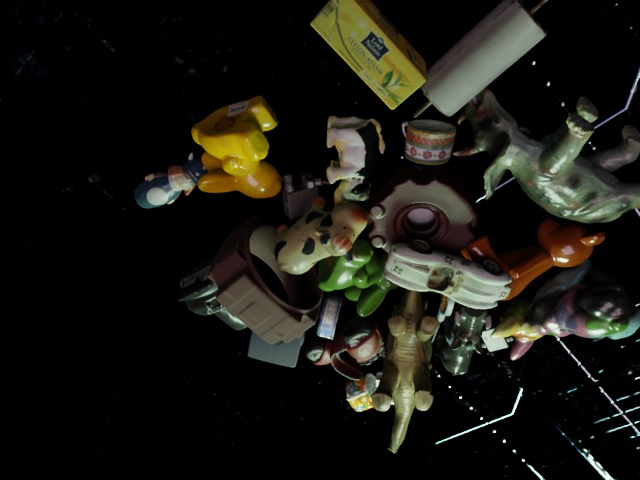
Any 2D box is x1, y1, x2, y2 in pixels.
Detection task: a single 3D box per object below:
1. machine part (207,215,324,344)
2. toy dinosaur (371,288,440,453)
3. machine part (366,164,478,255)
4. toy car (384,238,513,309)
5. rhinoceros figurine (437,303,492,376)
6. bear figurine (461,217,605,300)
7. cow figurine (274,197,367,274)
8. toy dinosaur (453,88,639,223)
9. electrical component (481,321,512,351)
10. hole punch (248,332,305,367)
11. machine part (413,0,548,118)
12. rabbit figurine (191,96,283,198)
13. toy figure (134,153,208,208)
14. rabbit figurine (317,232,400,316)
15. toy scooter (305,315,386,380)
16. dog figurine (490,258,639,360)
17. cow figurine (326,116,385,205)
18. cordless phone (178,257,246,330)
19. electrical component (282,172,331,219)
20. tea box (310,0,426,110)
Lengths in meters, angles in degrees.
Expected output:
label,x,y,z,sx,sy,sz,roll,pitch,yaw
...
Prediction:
label,x,y,z,sx,sy,sz,roll,pitch,yaw
machine part,-0.089,0.067,0.969,0.087,0.201,0.201,-38,109,25
toy dinosaur,0.166,0.242,1.023,0.105,0.198,0.470,12,107,11
machine part,0.164,-0.034,0.870,0.179,0.056,0.179,4,124,7
toy car,0.203,0.056,0.854,0.202,0.056,0.073,17,127,1
rhinoceros figurine,0.272,0.182,1.030,0.073,0.112,0.190,11,132,6
bear figurine,0.356,0.012,0.904,0.196,0.120,0.132,-35,80,9
cow figurine,-0.002,-0.003,0.882,0.085,0.127,0.195,35,133,-26
toy dinosaur,0.393,-0.094,0.826,0.405,0.131,0.192,28,136,-13
electrical component,0.346,0.191,1.073,0.094,0.021,0.063,-22,116,24
hole punch,-0.087,0.195,1.124,0.142,0.092,0.115,14,121,6
machine part,0.227,-0.259,0.766,0.079,0.079,0.243,40,121,-16
rabbit figurine,-0.131,-0.129,0.904,0.162,0.122,0.173,-18,137,14
toy figure,-0.268,-0.103,0.982,0.154,0.058,0.064,-21,155,22
rabbit figurine,0.091,0.058,0.977,0.170,0.121,0.159,10,110,-18
toy scooter,0.072,0.237,1.127,0.184,0.075,0.135,-32,112,30
dog figurine,0.415,0.140,0.940,0.219,0.192,0.108,-41,115,14
cow figurine,0.060,-0.122,0.899,0.098,0.068,0.167,-2,124,5
cordless phone,-0.187,0.122,1.112,0.147,0.089,0.184,-26,126,24
electrical component,-0.023,-0.072,0.948,0.078,0.045,0.102,-14,122,-25
tea box,0.074,-0.280,0.770,0.169,0.098,0.068,40,122,-17
